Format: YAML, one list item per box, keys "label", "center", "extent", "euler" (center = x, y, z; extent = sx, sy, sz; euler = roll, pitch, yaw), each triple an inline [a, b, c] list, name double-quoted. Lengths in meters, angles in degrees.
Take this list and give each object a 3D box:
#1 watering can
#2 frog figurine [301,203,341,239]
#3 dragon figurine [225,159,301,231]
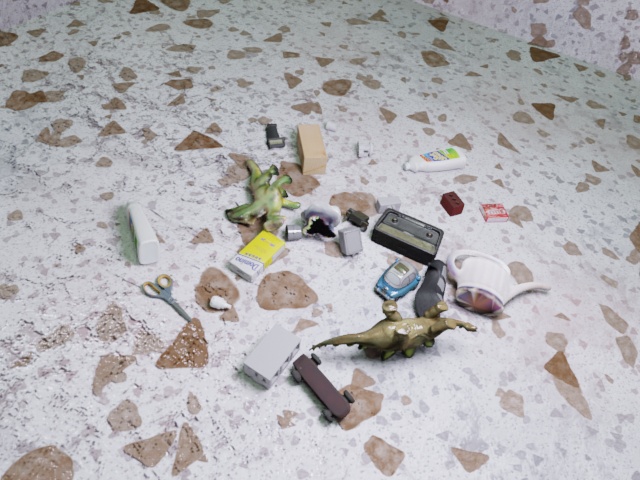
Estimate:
- label: "watering can"
  center: [0.566, 0.147, 1.649]
  extent: [0.348, 0.229, 0.101]
  euler: [22, -40, 9]
- label: "frog figurine"
  center: [0.005, -0.089, 1.766]
  extent: [0.137, 0.120, 0.163]
  euler: [-10, 34, 15]
- label: "dragon figurine"
  center: [-0.228, -0.151, 1.822]
  extent: [0.245, 0.119, 0.415]
  euler: [-33, 46, -24]
